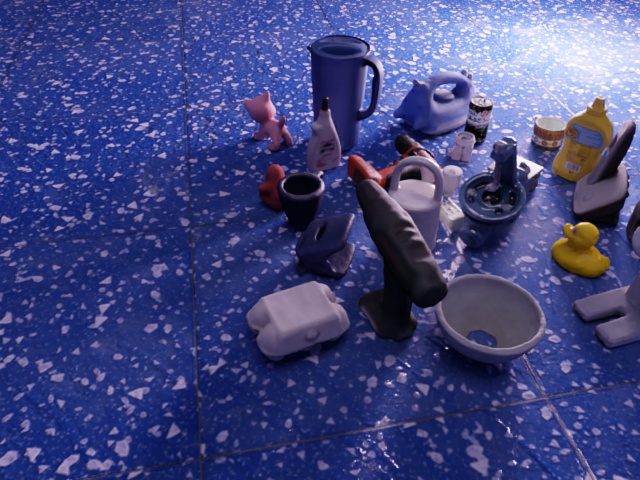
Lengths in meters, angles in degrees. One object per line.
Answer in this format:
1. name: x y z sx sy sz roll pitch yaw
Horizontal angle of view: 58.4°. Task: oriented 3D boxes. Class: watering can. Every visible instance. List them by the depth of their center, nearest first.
1. watering can: 0.172 -0.073 1.047 0.101 0.194 0.173 3 41 3

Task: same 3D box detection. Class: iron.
1. iron: 0.312 -0.361 1.427 0.259 0.141 0.118 -23 46 -26

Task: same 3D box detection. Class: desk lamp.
1. desk lamp: 0.539 0.049 0.896 0.203 0.214 0.117 -13 42 -15

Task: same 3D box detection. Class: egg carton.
1. egg carton: -0.034 0.128 0.903 0.150 0.069 0.107 -17 44 -20

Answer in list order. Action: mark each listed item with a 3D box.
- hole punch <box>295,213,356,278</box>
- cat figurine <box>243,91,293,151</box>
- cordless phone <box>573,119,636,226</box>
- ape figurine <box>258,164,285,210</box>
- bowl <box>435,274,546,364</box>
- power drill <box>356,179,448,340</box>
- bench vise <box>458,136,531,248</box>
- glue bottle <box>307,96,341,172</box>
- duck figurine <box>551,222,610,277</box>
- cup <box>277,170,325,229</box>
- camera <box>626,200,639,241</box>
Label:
1. hole punch: 0.009 0.004 1.033 0.101 0.091 0.109 10 41 11
2. cat figurine: -0.122 -0.290 1.353 0.067 0.118 0.127 -31 50 -32
3. cordless phone: 0.574 -0.135 1.135 0.094 0.185 0.148 13 42 14
4. ape figurine: -0.088 -0.114 1.168 0.078 0.092 0.076 -6 41 -8
5. bowl: 0.259 0.135 0.897 0.167 0.075 0.167 1 40 0
6. power drill: 0.112 0.044 0.897 0.076 0.208 0.229 -17 43 -19
7. bench vise: 0.334 -0.116 1.081 0.121 0.220 0.208 16 43 17
8. glue bottle: 0.009 -0.231 1.244 0.078 0.173 0.037 -21 45 -23
9. duck figurine: 0.479 0.010 1.039 0.078 0.086 0.104 -28 48 -29
10. cup: -0.030 -0.078 1.124 0.091 0.095 0.118 23 45 23
11. camera: 0.669 -0.016 1.062 0.143 0.101 0.137 6 41 6
